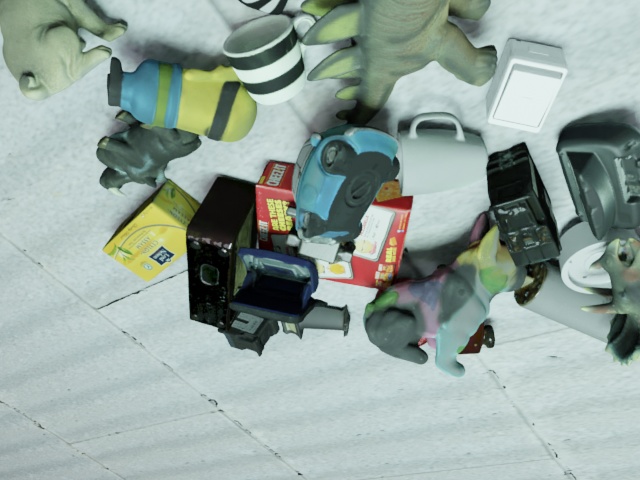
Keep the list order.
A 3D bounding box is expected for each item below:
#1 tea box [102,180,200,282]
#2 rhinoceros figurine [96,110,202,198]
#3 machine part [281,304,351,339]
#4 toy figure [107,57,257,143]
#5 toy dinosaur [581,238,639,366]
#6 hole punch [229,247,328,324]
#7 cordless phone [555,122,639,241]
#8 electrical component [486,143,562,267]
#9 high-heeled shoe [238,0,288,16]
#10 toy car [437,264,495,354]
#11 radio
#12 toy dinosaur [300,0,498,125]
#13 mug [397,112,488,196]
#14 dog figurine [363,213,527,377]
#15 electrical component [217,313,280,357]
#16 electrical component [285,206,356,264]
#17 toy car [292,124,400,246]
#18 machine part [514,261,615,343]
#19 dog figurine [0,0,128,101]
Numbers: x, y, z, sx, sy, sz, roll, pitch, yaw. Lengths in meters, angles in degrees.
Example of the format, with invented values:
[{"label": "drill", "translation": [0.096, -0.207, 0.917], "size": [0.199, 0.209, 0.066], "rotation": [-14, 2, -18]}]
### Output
[{"label": "tea box", "translation": [-0.267, -0.011, 0.880], "size": [0.098, 0.068, 0.169], "rotation": [40, 129, -21]}, {"label": "rhinoceros figurine", "translation": [-0.253, -0.128, 0.771], "size": [0.190, 0.073, 0.112], "rotation": [-21, 134, 29]}, {"label": "machine part", "translation": [-0.011, 0.146, 0.979], "size": [0.139, 0.039, 0.084], "rotation": [-2, 123, 19]}, {"label": "toy figure", "translation": [-0.169, -0.171, 0.666], "size": [0.180, 0.082, 0.089], "rotation": [2, 94, -22]}, {"label": "toy dinosaur", "translation": [0.516, 0.118, 0.717], "size": [0.404, 0.131, 0.192], "rotation": [22, 146, -31]}, {"label": "hole punch", "translation": [-0.061, 0.057, 0.775], "size": [0.142, 0.116, 0.092], "rotation": [8, 96, 10]}, {"label": "cordless phone", "translation": [0.390, -0.092, 0.632], "size": [0.184, 0.089, 0.146], "rotation": [-22, 123, 18]}, {"label": "electrical component", "translation": [0.259, -0.036, 0.681], "size": [0.058, 0.115, 0.134], "rotation": [-17, 124, 30]}, {"label": "high-heeled shoe", "translation": [0.002, -0.303, 0.515], "size": [0.249, 0.086, 0.145], "rotation": [-11, 156, 28]}, {"label": "toy car", "translation": [0.236, 0.107, 0.862], "size": [0.089, 0.053, 0.201], "rotation": [-7, 126, 7]}, {"label": "radio", "translation": [-0.151, 0.029, 0.841], "size": [0.073, 0.131, 0.229], "rotation": [15, 134, 5]}, {"label": "toy dinosaur", "translation": [0.080, -0.221, 0.533], "size": [0.199, 0.105, 0.471], "rotation": [1, 153, -6]}, {"label": "mug", "translation": [0.153, -0.110, 0.673], "size": [0.107, 0.081, 0.109], "rotation": [-2, 125, 2]}, {"label": "dog figurine", "translation": [0.177, 0.063, 0.752], "size": [0.192, 0.108, 0.219], "rotation": [19, 103, 0]}, {"label": "electrical component", "translation": [-0.142, 0.162, 1.002], "size": [0.119, 0.075, 0.047], "rotation": [16, 139, 30]}, {"label": "electrical component", "translation": [0.000, -0.003, 0.735], "size": [0.102, 0.045, 0.078], "rotation": [11, 104, 4]}, {"label": "toy car", "translation": [0.018, -0.077, 0.662], "size": [0.109, 0.103, 0.161], "rotation": [4, 122, -42]}, {"label": "machine part", "translation": [0.381, 0.093, 0.793], "size": [0.243, 0.079, 0.079], "rotation": [24, 134, -5]}, {"label": "dog figurine", "translation": [-0.332, -0.271, 0.592], "size": [0.121, 0.172, 0.190], "rotation": [-18, 133, 16]}]
